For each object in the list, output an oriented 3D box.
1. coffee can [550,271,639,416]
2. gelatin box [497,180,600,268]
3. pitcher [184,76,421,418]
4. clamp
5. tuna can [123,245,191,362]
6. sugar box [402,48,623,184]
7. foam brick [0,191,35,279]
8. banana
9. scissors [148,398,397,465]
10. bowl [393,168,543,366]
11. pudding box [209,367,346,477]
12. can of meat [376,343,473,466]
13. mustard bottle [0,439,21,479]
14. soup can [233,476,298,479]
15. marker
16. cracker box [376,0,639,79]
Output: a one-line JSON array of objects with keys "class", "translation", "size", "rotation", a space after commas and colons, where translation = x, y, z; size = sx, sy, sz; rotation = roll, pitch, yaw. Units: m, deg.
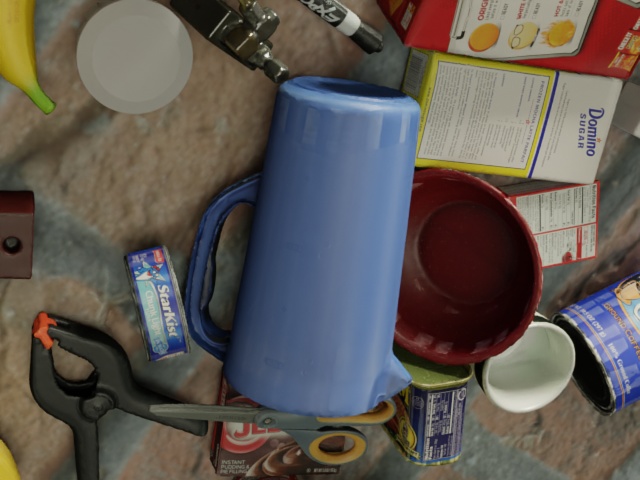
[{"class": "coffee can", "translation": [0.293, 0.081, 0.954], "size": [0.140, 0.103, 0.103], "rotation": [-26, 117, -7]}, {"class": "gelatin box", "translation": [0.197, -0.015, 0.924], "size": [0.089, 0.030, 0.073], "rotation": [-11, 113, -14]}, {"class": "pitcher", "translation": [-0.005, 0.001, 0.819], "size": [0.149, 0.145, 0.243], "rotation": [-1, 109, -31]}, {"class": "clamp", "translation": [-0.184, 0.136, 0.857], "size": [0.120, 0.039, 0.171], "rotation": [-43, 114, -4]}, {"class": "tuna can", "translation": [-0.124, 0.049, 0.814], "size": [0.033, 0.086, 0.086], "rotation": [-13, 115, -11]}, {"class": "sugar box", "translation": [0.151, -0.101, 0.866], "size": [0.176, 0.048, 0.093], "rotation": [4, 110, -23]}, {"class": "foam brick", "translation": [-0.246, -0.005, 0.771], "size": [0.078, 0.051, 0.053], "rotation": [1, 111, -19]}, {"class": "banana", "translation": [-0.189, -0.188, 0.717], "size": [0.069, 0.037, 0.198], "rotation": [15, 108, -8]}, {"class": "scissors", "translation": [-0.037, 0.156, 0.871], "size": [0.201, 0.016, 0.096], "rotation": [-5, 130, -11]}, {"class": "bowl", "translation": [0.109, 0.017, 0.867], "size": [0.055, 0.162, 0.162], "rotation": [-27, 130, -58]}, {"class": "pudding box", "translation": [-0.033, 0.155, 0.913], "size": [0.113, 0.039, 0.090], "rotation": [2, 111, -19]}, {"class": "can of meat", "translation": [0.085, 0.131, 0.908], "size": [0.057, 0.102, 0.084], "rotation": [-6, 115, -17]}, {"class": "mustard bottle", "translation": [-0.302, 0.132, 0.805], "size": [0.096, 0.058, 0.191], "rotation": [-19, 116, -11]}, {"class": "soup can", "translation": [-0.037, 0.246, 0.914], "size": [0.068, 0.102, 0.068], "rotation": [-7, 113, -16]}, {"class": "marker", "translation": [0.001, -0.177, 0.799], "size": [0.121, 0.020, 0.020], "rotation": [32, 99, -27]}, {"class": "cracker box", "translation": [0.169, -0.213, 0.776], "size": [0.213, 0.072, 0.164], "rotation": [3, 129, -27]}]
